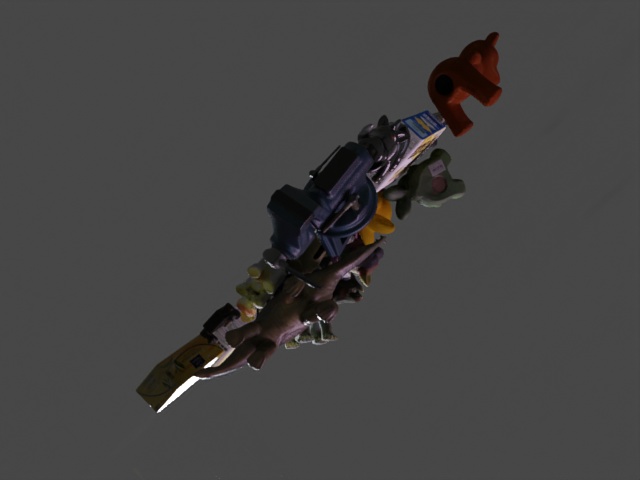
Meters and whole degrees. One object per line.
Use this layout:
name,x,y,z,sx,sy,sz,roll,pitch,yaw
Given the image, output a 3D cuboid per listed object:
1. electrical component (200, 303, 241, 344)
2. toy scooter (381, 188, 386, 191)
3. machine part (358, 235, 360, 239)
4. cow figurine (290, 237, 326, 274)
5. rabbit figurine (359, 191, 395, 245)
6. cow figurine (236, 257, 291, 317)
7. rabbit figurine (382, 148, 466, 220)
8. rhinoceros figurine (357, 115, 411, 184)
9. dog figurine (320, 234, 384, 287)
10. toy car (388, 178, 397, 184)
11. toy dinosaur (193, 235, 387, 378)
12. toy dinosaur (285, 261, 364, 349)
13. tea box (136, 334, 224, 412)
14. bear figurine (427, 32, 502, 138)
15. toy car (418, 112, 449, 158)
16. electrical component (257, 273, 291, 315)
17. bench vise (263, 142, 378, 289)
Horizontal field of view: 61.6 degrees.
electrical component,-0.212,0.177,1.139,0.102,0.045,0.078,-46,173,9
toy scooter,0.118,-0.087,1.427,0.184,0.075,0.135,-36,174,34
machine part,0.049,0.024,1.560,0.201,0.087,0.201,-34,179,10
cow figurine,-0.005,-0.010,1.091,0.195,0.085,0.127,-55,-179,18
rabbit figurine,0.095,-0.061,1.255,0.122,0.162,0.173,-36,160,20
cow figurine,-0.116,0.087,1.095,0.098,0.068,0.167,-46,175,-41
rabbit figurine,0.230,-0.115,1.245,0.159,0.121,0.170,-39,-171,-11
rhinoceros figurine,0.110,-0.159,0.919,0.112,0.073,0.190,-47,175,28
dog figurine,0.071,0.060,1.340,0.191,0.108,0.219,-35,-168,10
toy car,0.211,-0.216,1.338,0.202,0.053,0.089,-46,-166,13
toy dinosaur,-0.039,0.123,1.035,0.471,0.105,0.198,-34,178,-10
toy dinosaur,-0.035,0.167,1.345,0.131,0.192,0.405,1,165,-22
tea box,-0.291,0.273,1.132,0.098,0.068,0.169,-48,172,24
bear figurine,0.283,-0.290,0.980,0.196,0.132,0.120,-32,168,-41
toy car,0.293,-0.286,1.435,0.073,0.056,0.201,-37,170,-20
electrical component,-0.095,0.125,1.172,0.058,0.134,0.115,44,48,-82
bench vise,0.010,-0.026,0.821,0.223,0.129,0.240,-63,160,-14
